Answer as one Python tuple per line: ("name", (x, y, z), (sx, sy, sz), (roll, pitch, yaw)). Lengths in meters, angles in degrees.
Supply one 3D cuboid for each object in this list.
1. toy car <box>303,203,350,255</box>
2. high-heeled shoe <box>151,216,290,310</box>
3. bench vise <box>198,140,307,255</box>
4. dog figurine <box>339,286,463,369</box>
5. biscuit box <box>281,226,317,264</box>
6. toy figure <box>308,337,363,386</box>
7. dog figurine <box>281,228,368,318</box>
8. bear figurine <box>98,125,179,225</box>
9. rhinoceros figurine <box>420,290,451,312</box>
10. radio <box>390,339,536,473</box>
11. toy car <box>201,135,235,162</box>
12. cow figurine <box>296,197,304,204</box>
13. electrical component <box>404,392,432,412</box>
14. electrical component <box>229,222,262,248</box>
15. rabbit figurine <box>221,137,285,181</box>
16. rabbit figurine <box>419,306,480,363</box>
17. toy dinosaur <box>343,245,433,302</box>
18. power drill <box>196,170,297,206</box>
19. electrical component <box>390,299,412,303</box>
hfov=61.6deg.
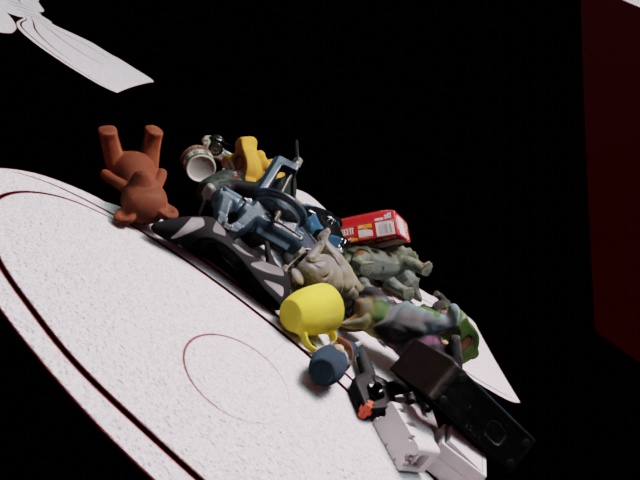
("toy car", (-0.003, -0.004, 1.254), (0.109, 0.103, 0.162), (18, 32, -32))
("high-heeled shoe", (-0.168, 0.046, 0.926), (0.249, 0.086, 0.145), (10, 52, -26))
("bench vise", (-0.111, -0.085, 1.071), (0.224, 0.128, 0.240), (25, 62, 2))
("dog figurine", (0.143, 0.182, 0.999), (0.219, 0.191, 0.108), (0, -12, 1))
("biscuit box", (-0.073, -0.014, 1.214), (0.063, 0.059, 0.203), (-4, 36, -28))
("toy figure", (0.026, 0.188, 0.862), (0.058, 0.064, 0.154), (60, 17, 6))
("dog figurine", (0.022, 0.096, 1.050), (0.190, 0.121, 0.172), (51, 40, -9))
("bear figurine", (-0.322, -0.113, 0.948), (0.120, 0.131, 0.196), (-5, 30, -24))
("rhinoceros figurine", (0.326, 0.209, 1.369), (0.112, 0.073, 0.190), (40, 12, -20))
("radio", (0.231, 0.268, 0.867), (0.229, 0.073, 0.131), (43, -8, -18))
("toy car", (-0.247, -0.236, 1.534), (0.201, 0.056, 0.074), (27, 24, -19))
("cow figurine", (-0.047, -0.055, 1.371), (0.195, 0.085, 0.127), (38, 24, 16))
("electrical component", (0.174, 0.274, 0.981), (0.063, 0.021, 0.094), (30, 18, -12))
("electrical component", (-0.132, -0.014, 1.152), (0.119, 0.047, 0.075), (37, 18, 9))
("rabbit figurine", (-0.154, -0.190, 1.454), (0.173, 0.122, 0.162), (2, 44, -54))
("rabbit figurine", (0.281, 0.200, 1.231), (0.159, 0.121, 0.170), (26, 4, -36))
("toy dinosaur", (0.123, 0.067, 1.307), (0.404, 0.131, 0.192), (12, 9, -34))
("power drill", (-0.161, -0.125, 1.235), (0.207, 0.085, 0.232), (13, 18, 17))
("electrical component", (0.185, 0.173, 1.207), (0.045, 0.078, 0.102), (53, 12, -31))
